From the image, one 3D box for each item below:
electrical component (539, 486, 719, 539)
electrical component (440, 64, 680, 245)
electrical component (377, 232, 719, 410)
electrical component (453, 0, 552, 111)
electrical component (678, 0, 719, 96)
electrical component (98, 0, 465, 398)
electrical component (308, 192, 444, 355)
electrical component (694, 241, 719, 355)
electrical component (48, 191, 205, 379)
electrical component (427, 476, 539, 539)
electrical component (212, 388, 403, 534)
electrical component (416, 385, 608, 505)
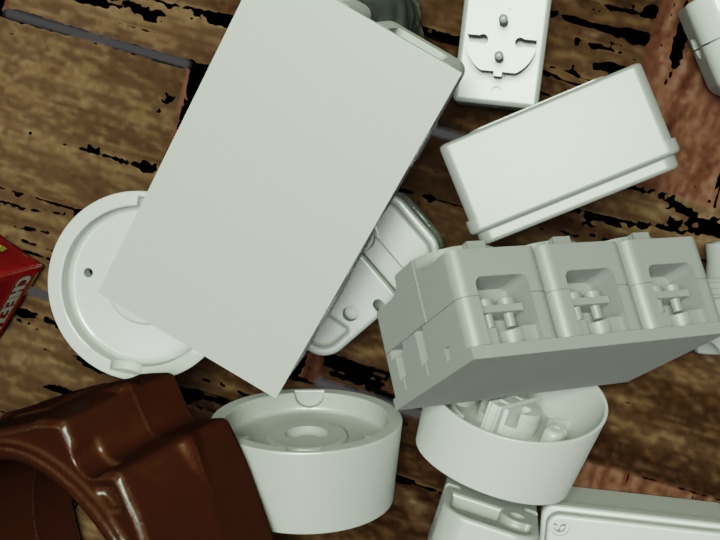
[{"bbox_3d":[0.154,0.186,0.617,0.109,0.056,0.108,5,96,7],"label":"electrical component"},{"bbox_3d":[0.104,-0.059,0.574,0.109,0.109,0.056,-22,89,9],"label":"electrical component"},{"bbox_3d":[0.096,0.023,0.556,0.150,0.089,0.061,-4,69,-25],"label":"electrical component"},{"bbox_3d":[0.078,-0.123,0.587,0.047,0.077,0.065,7,96,8],"label":"electrical component"},{"bbox_3d":[0.229,-0.133,0.577,0.095,0.054,0.059,-23,92,9],"label":"electrical component"},{"bbox_3d":[-0.038,-0.046,0.544,0.105,0.060,0.186,31,107,2],"label":"electrical component"},{"bbox_3d":[0.000,0.000,0.618,0.095,0.059,0.053,-41,89,9],"label":"electrical component"},{"bbox_3d":[0.204,0.015,0.600,0.043,0.043,0.062,-5,93,8],"label":"electrical component"},{"bbox_3d":[-0.121,0.007,0.634,0.108,0.060,0.108,1,95,7],"label":"electrical component"},{"bbox_3d":[0.066,0.156,0.606,0.054,0.095,0.059,17,97,6],"label":"electrical component"},{"bbox_3d":[-0.030,0.112,0.612,0.108,0.108,0.060,2,102,7],"label":"electrical component"},{"bbox_3d":[0.082,0.084,0.599,0.099,0.099,0.064,18,104,5],"label":"electrical component"}]
